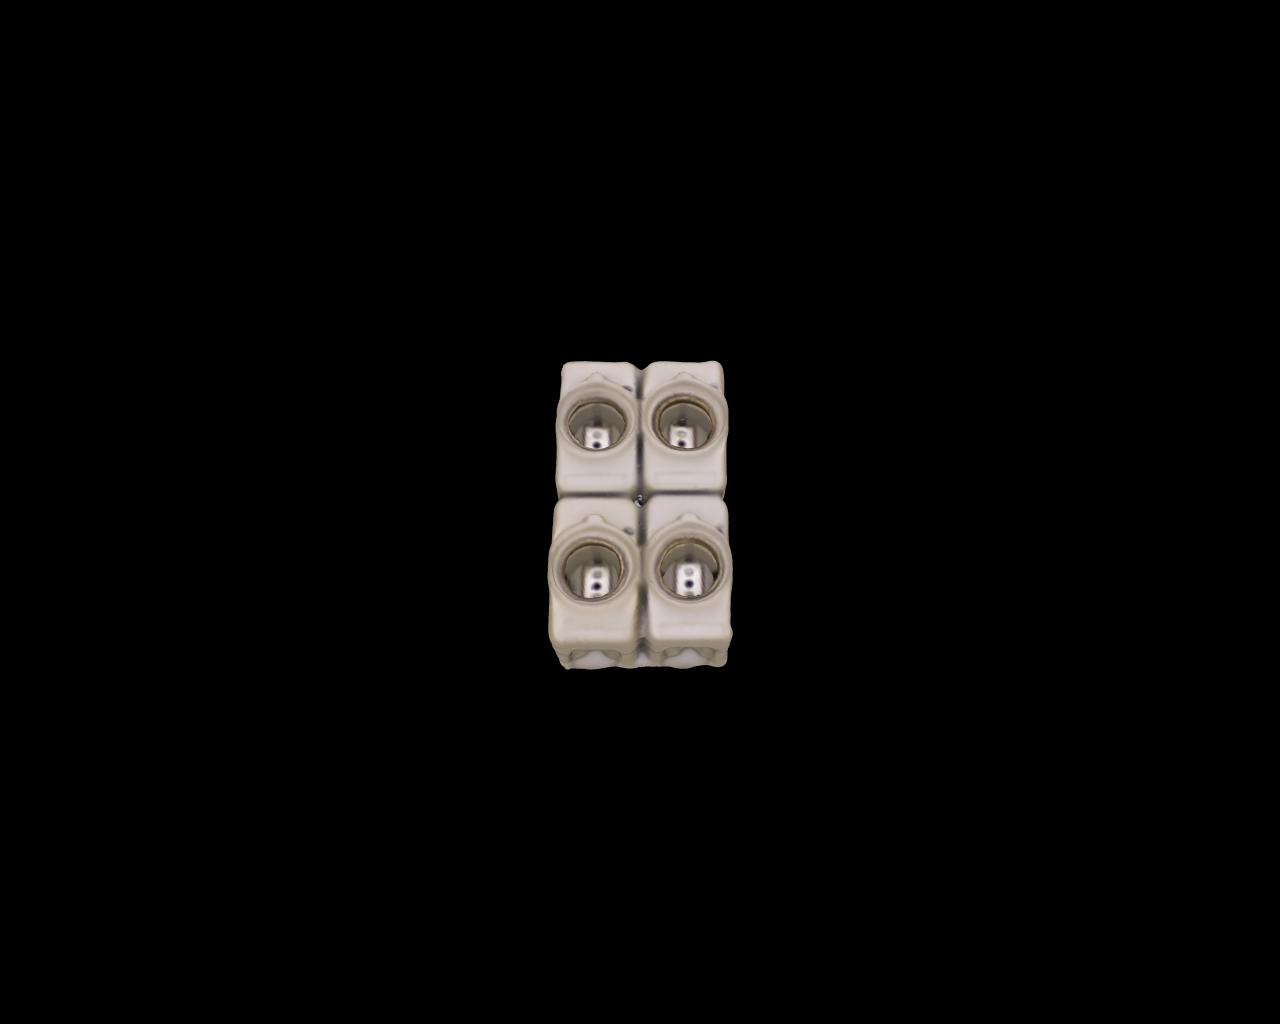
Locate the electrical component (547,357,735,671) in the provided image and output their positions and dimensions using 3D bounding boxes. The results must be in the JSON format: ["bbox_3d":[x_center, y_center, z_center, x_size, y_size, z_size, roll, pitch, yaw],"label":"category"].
[{"bbox_3d":[0.001,-0.003,0.650,0.105,0.186,0.060,0,-24,0],"label":"electrical component"}]
